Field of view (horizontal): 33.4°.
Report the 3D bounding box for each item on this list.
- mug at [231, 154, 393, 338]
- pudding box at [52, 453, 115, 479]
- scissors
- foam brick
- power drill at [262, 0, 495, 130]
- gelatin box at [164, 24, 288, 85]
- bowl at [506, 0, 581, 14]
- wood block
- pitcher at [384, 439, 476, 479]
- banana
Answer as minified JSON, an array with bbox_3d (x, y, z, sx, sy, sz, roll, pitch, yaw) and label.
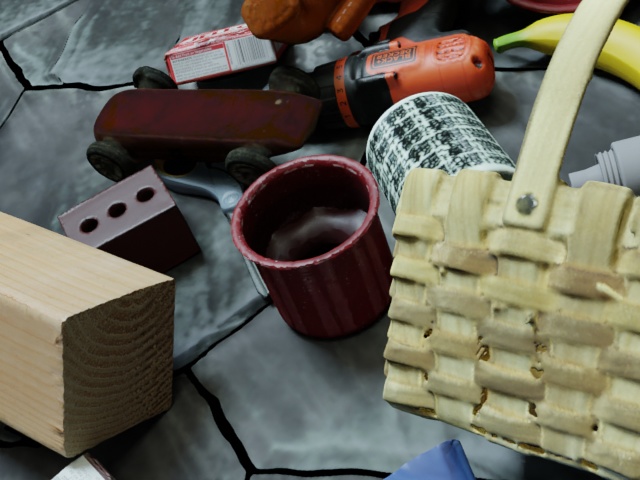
[{"bbox_3d":[-0.004,0.001,0.673,0.093,0.081,0.117,-32,45,-9],"label":"mug"},{"bbox_3d":[-0.143,0.185,0.587,0.113,0.039,0.090,-42,49,-16],"label":"pudding box"},{"bbox_3d":[-0.081,-0.026,0.776,0.096,0.016,0.201,-13,45,12],"label":"scissors"},{"bbox_3d":[-0.133,-0.005,0.750,0.078,0.051,0.053,-30,45,-8],"label":"foam brick"},{"bbox_3d":[0.046,-0.160,0.825,0.185,0.057,0.187,-7,48,20],"label":"power drill"},{"bbox_3d":[-0.075,-0.155,0.864,0.089,0.030,0.073,-11,19,10],"label":"gelatin box"},{"bbox_3d":[0.184,-0.242,0.817,0.162,0.055,0.162,-1,83,8],"label":"bowl"},{"bbox_3d":[-0.197,0.047,0.678,0.206,0.091,0.090,18,24,33],"label":"wood block"},{"bbox_3d":[0.116,0.199,0.422,0.243,0.149,0.144,15,40,28],"label":"pitcher"},{"bbox_3d":[0.212,-0.115,0.731,0.069,0.037,0.198,-46,48,-8],"label":"banana"}]
